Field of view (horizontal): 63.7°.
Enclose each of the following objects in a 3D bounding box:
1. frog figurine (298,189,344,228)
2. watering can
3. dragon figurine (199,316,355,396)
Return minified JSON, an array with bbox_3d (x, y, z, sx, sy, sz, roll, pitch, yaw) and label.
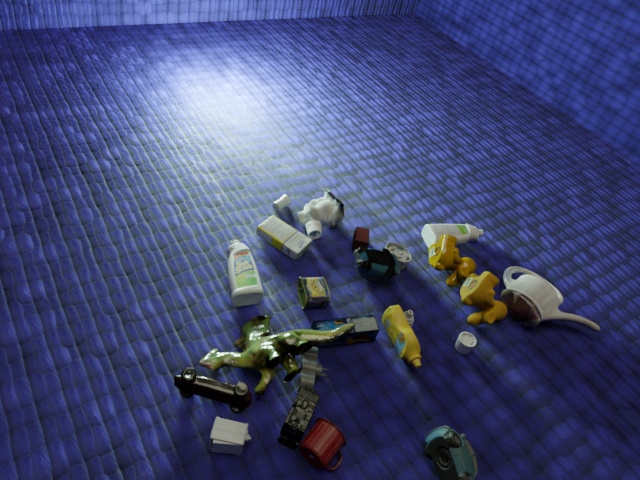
[{"bbox_3d":[0.006,-0.096,1.898,0.160,0.121,0.139,-41,70,-3],"label":"frog figurine"},{"bbox_3d":[0.760,0.223,1.751,0.227,0.101,0.352,-25,55,-34],"label":"watering can"},{"bbox_3d":[-0.129,0.273,1.421,0.414,0.119,0.246,-22,36,-26],"label":"dragon figurine"}]
